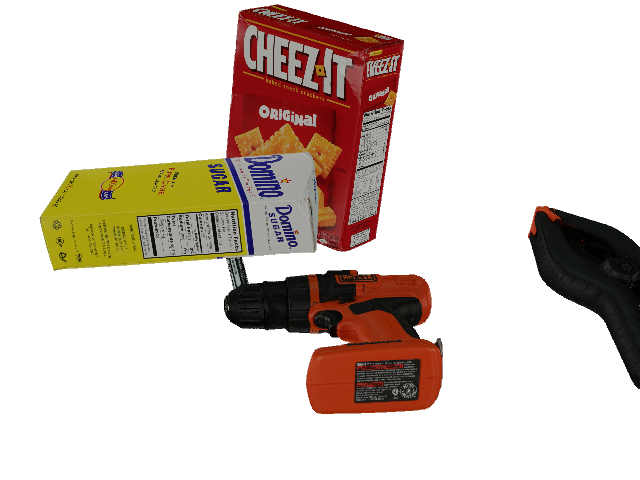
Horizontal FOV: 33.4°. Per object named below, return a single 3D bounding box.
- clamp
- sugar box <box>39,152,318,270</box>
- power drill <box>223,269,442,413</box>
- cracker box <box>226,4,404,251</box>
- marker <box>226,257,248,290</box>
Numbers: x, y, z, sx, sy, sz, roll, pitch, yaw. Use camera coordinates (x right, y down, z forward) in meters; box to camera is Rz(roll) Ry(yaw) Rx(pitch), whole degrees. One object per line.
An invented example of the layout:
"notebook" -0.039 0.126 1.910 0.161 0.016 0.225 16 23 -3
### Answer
"clamp" 0.217 0.032 0.734 0.120 0.039 0.172 -7 43 -30
"sugar box" -0.090 -0.022 0.723 0.176 0.048 0.093 -7 24 3
"power drill" 0.015 0.076 0.883 0.184 0.057 0.188 -4 20 -6
"cracker box" -0.014 -0.114 1.083 0.164 0.214 0.071 23 29 31
"marker" -0.098 0.015 1.202 0.020 0.121 0.020 -9 29 5
